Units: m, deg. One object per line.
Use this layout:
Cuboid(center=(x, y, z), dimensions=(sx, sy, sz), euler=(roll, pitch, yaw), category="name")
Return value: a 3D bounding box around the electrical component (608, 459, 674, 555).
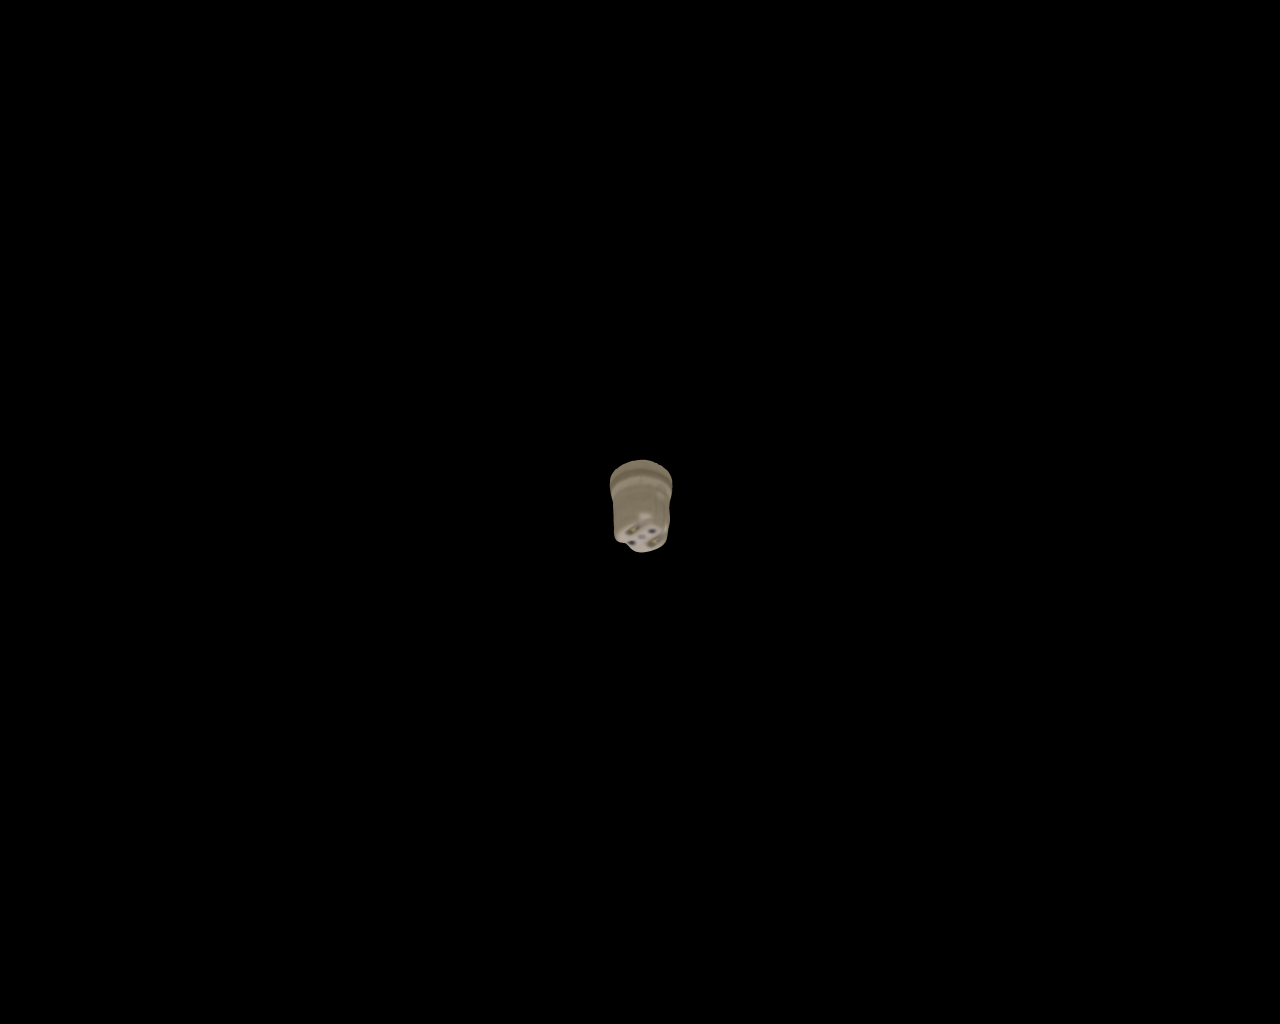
Cuboid(center=(0.001, -0.003, 0.650), dimensions=(0.040, 0.046, 0.040), euler=(0, -35, 0), category="electrical component")
